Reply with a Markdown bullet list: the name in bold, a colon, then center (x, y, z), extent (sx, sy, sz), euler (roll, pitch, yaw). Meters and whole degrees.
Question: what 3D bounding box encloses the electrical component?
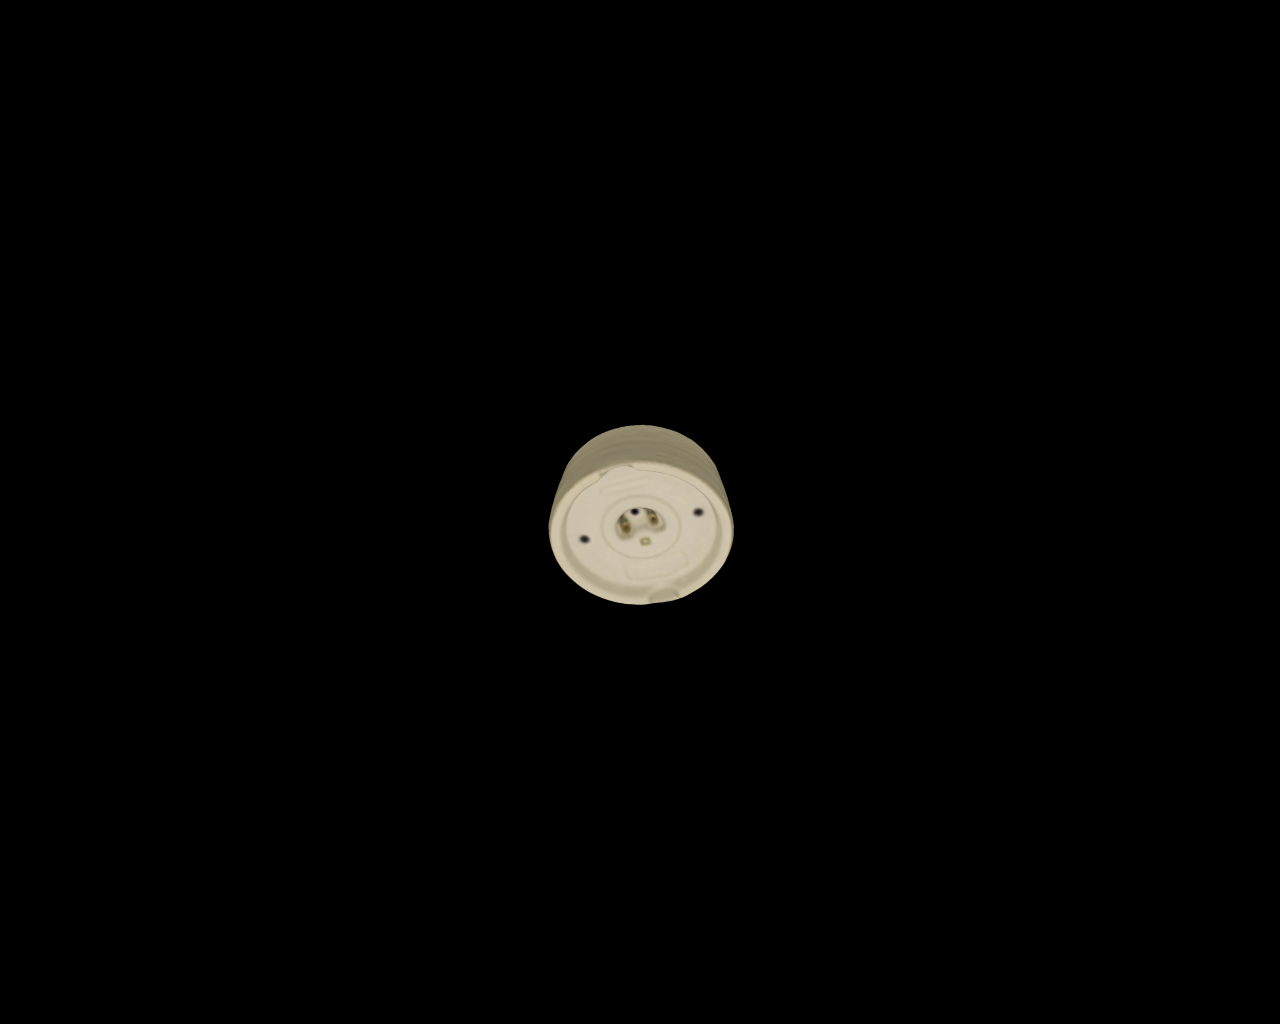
- **electrical component**: center (0.001, -0.003, 0.650), extent (0.108, 0.108, 0.060), euler (0, 36, 0)
